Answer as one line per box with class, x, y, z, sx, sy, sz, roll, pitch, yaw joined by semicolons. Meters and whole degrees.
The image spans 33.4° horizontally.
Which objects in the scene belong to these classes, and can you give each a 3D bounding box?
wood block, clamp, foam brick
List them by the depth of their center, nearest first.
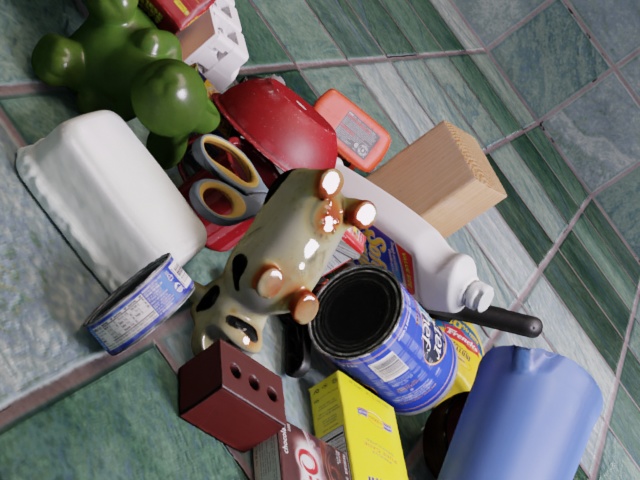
foam brick;-0.072;0.129;0.877;0.078;0.051;0.053;38;28;-35
clamp;-0.033;0.060;1.076;0.120;0.039;0.171;58;19;-7
wood block;0.103;-0.038;1.266;0.090;0.206;0.091;18;41;-55
clamp;0.152;0.080;1.283;0.210;0.036;0.164;13;-2;3

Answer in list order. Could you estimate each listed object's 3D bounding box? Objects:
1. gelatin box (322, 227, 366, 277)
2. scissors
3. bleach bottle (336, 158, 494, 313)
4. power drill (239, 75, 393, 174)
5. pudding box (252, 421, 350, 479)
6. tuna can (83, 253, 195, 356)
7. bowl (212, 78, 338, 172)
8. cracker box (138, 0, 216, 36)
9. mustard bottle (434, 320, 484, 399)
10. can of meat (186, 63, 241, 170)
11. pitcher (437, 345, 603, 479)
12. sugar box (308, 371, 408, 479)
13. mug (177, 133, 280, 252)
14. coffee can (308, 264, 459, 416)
gelatin box;-0.008;0.001;1.142;0.073;0.089;0.030;45;32;-23
scissors;-0.045;-0.017;0.987;0.201;0.016;0.096;42;45;-18
bleach bottle;0.082;0.002;1.164;0.251;0.103;0.067;31;40;33
power drill;-0.006;-0.140;1.290;0.184;0.057;0.188;36;-7;-18
pudding box;-0.012;0.215;0.888;0.090;0.039;0.113;36;27;-35
tuna can;-0.138;0.049;0.818;0.033;0.086;0.086;51;22;-10
bowl;-0.034;-0.119;1.115;0.162;0.055;0.162;39;12;-10
cracker box;-0.190;-0.274;1.069;0.164;0.072;0.214;49;-14;-13
mustard bottle;0.160;0.139;1.315;0.096;0.058;0.191;39;22;-3
can of meat;-0.129;-0.129;1.136;0.084;0.057;0.102;46;23;-21
pitcher;0.183;0.237;1.046;0.149;0.145;0.242;38;52;-7
sugar box;0.042;0.215;0.986;0.093;0.048;0.176;37;26;-36
mug;-0.096;-0.051;1.053;0.117;0.082;0.093;51;22;-7
coffee can;0.065;0.102;1.064;0.140;0.103;0.103;47;20;-47
